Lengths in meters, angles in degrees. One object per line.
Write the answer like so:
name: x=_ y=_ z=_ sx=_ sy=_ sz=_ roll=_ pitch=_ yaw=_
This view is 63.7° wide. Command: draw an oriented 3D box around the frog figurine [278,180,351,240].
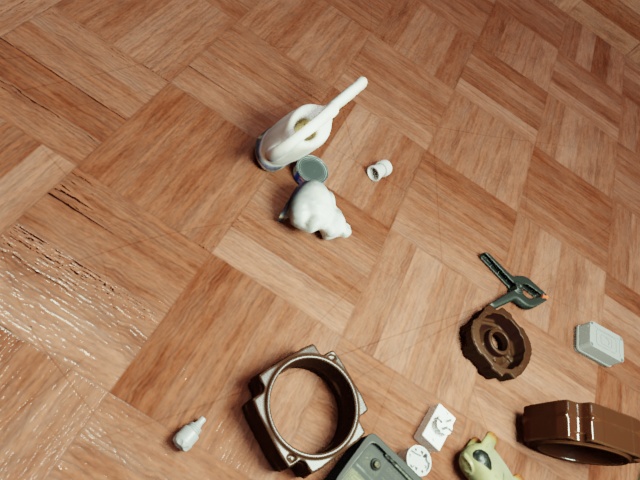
frog figurine: x=0.004 y=-0.060 z=1.190 sx=0.160 sy=0.120 sz=0.140 roll=30 pitch=34 yaw=8

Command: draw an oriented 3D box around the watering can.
watering can: x=-0.028 y=-0.275 z=1.243 sx=0.103 sy=0.222 sz=0.354 roll=54 pitch=50 yaw=-14
